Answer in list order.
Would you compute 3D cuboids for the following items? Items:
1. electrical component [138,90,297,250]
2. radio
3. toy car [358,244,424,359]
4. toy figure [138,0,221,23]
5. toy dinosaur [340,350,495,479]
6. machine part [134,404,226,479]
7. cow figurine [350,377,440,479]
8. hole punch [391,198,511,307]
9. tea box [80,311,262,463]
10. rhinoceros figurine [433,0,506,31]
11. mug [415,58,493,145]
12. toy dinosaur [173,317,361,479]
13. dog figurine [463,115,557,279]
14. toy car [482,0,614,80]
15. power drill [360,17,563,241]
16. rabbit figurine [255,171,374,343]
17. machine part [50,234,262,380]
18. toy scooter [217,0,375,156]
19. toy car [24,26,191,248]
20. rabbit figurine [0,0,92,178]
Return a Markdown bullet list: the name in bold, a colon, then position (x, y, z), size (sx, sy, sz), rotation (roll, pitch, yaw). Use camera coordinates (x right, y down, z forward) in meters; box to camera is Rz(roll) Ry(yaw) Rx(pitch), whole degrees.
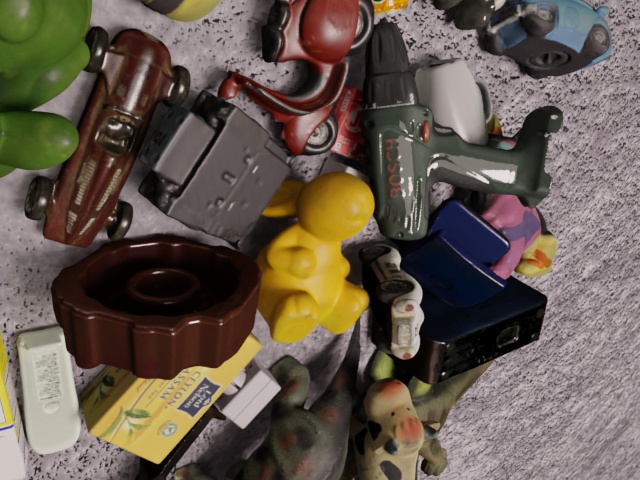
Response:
- **electrical component**: position (-0.098, -0.065, 0.494), size (0.134, 0.058, 0.115), rotation (30, 90, -53)
- **radio**: position (0.198, 0.111, 0.755), size (0.229, 0.131, 0.073), rotation (-15, 119, -28)
- **toy car**: position (0.081, 0.063, 0.622), size (0.056, 0.202, 0.073), rotation (-3, 108, -5)
- **toy figure**: position (-0.155, -0.232, 0.410), size (0.180, 0.082, 0.089), rotation (3, 124, -41)
- **toy dinosaur**: position (0.133, 0.250, 0.796), size (0.471, 0.105, 0.198), rotation (-25, 119, -27)
- **machine part**: position (-0.169, 0.245, 0.618), size (0.039, 0.084, 0.139), rotation (45, 72, -11)
- **cow figurine**: position (0.085, 0.258, 0.653), size (0.085, 0.127, 0.194), rotation (-12, 108, -22)
- **hole punch**: position (0.164, 0.029, 0.675), size (0.142, 0.092, 0.115), rotation (36, 127, -7)
- **tea box**: position (-0.158, 0.140, 0.577), size (0.169, 0.068, 0.098), rotation (-50, 127, -6)
- **rhinoceros figurine**: position (0.147, -0.322, 0.579), size (0.112, 0.073, 0.190), rotation (-36, 124, -29)
- **mug**: position (0.164, -0.164, 0.648), size (0.109, 0.081, 0.107), rotation (-25, 114, -16)
- **toy dinosaur**: position (-0.042, 0.278, 0.635), size (0.404, 0.192, 0.131), rotation (-53, 130, -1)
- **dog figurine**: position (0.263, -0.059, 0.745), size (0.191, 0.109, 0.219), rotation (-4, 109, -31)
- **toy car**: position (0.286, -0.274, 0.677), size (0.161, 0.109, 0.103), rotation (12, 80, -25)
- **power drill**: position (0.146, -0.113, 0.578), size (0.207, 0.086, 0.231), rotation (1, 101, -10)
- **rabbit figurine**: position (-0.001, -0.002, 0.563), size (0.122, 0.162, 0.173), rotation (1, 131, -32)
- **machine part**: position (-0.140, 0.053, 0.483), size (0.179, 0.180, 0.056), rotation (-9, 119, -30)
- **toy scooter**: position (-0.027, -0.174, 0.524), size (0.135, 0.075, 0.183), rotation (3, 113, -33)
- **toy car**: position (-0.186, -0.085, 0.472), size (0.089, 0.053, 0.202), rotation (20, 97, -41)
- **rabbit figurine**: position (-0.227, -0.110, 0.388), size (0.121, 0.159, 0.170), rotation (3, 124, -44)
